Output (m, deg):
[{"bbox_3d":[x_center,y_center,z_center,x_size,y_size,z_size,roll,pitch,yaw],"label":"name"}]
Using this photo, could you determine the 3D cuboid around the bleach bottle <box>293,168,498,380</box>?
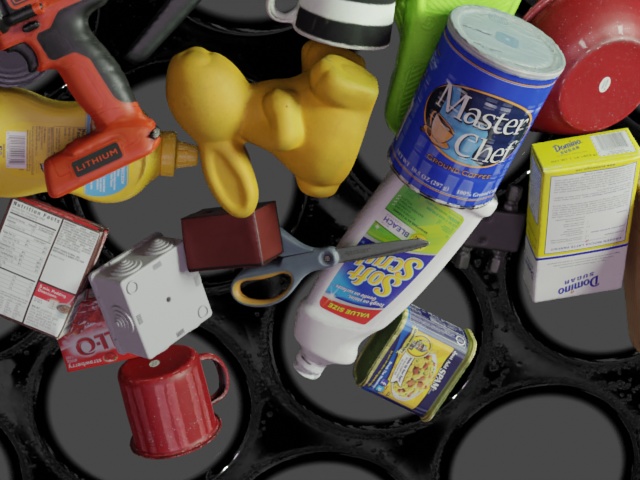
[{"bbox_3d":[0.058,0.035,1.021,0.102,0.068,0.251,34,108,1],"label":"bleach bottle"}]

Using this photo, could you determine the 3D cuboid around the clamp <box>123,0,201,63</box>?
[{"bbox_3d":[-0.096,-0.258,0.896,0.210,0.036,0.164,-20,113,0],"label":"clamp"}]

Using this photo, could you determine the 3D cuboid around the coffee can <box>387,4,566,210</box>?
[{"bbox_3d":[0.129,-0.111,0.900,0.102,0.103,0.140,15,126,-12],"label":"coffee can"}]

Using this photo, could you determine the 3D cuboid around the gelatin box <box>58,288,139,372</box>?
[{"bbox_3d":[-0.210,0.083,1.034,0.089,0.030,0.073,-11,114,-1],"label":"gelatin box"}]

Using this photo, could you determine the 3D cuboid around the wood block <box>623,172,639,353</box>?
[{"bbox_3d":[0.348,0.020,1.036,0.090,0.091,0.206,-13,114,0],"label":"wood block"}]

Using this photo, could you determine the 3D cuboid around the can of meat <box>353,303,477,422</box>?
[{"bbox_3d":[0.093,0.119,1.070,0.084,0.057,0.102,27,107,-14],"label":"can of meat"}]

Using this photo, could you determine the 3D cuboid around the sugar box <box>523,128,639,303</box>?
[{"bbox_3d":[0.243,-0.019,1.003,0.093,0.048,0.176,-9,137,-2],"label":"sugar box"}]

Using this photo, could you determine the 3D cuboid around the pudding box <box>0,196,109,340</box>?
[{"bbox_3d":[-0.257,0.024,0.982,0.090,0.039,0.113,23,95,-3],"label":"pudding box"}]

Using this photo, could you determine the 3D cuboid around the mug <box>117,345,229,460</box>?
[{"bbox_3d":[-0.140,0.151,1.047,0.117,0.093,0.081,-23,112,-30],"label":"mug"}]

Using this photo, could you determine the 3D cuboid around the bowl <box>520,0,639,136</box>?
[{"bbox_3d":[0.240,-0.149,0.943,0.162,0.055,0.162,-11,131,-14],"label":"bowl"}]

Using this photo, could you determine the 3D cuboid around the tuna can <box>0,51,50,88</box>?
[{"bbox_3d":[-0.266,-0.176,0.914,0.086,0.034,0.086,-2,114,-5],"label":"tuna can"}]

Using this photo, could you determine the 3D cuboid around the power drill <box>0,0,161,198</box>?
[{"bbox_3d":[-0.228,-0.133,0.874,0.184,0.057,0.187,-24,105,1],"label":"power drill"}]

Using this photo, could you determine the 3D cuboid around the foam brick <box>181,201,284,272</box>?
[{"bbox_3d":[-0.080,-0.004,0.981,0.078,0.053,0.051,-6,102,22],"label":"foam brick"}]

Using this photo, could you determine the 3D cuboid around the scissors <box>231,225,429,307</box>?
[{"bbox_3d":[-0.007,0.001,0.993,0.202,0.016,0.096,-25,96,24],"label":"scissors"}]

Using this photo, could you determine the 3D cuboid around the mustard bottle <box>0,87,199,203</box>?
[{"bbox_3d":[-0.204,-0.082,0.948,0.191,0.058,0.096,4,108,-7],"label":"mustard bottle"}]
